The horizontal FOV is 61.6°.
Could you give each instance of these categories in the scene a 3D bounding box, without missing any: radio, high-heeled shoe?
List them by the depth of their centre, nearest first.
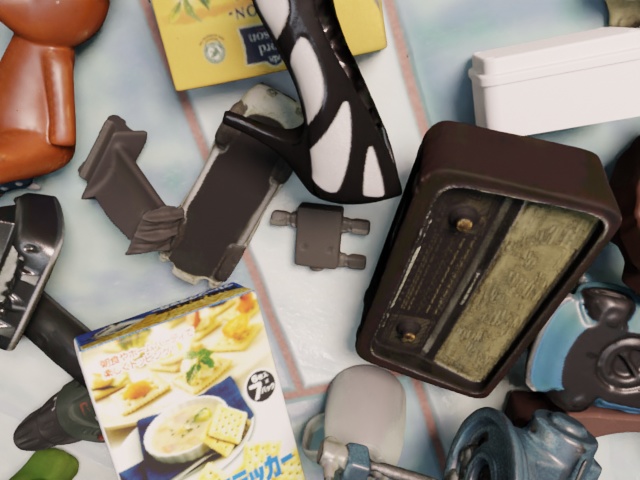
[{"bbox_3d":[0.025,-0.141,0.349,0.145,0.086,0.248,18,118,-5],"label":"high-heeled shoe"},{"bbox_3d":[0.115,0.025,0.432,0.131,0.073,0.229,17,131,2],"label":"radio"}]

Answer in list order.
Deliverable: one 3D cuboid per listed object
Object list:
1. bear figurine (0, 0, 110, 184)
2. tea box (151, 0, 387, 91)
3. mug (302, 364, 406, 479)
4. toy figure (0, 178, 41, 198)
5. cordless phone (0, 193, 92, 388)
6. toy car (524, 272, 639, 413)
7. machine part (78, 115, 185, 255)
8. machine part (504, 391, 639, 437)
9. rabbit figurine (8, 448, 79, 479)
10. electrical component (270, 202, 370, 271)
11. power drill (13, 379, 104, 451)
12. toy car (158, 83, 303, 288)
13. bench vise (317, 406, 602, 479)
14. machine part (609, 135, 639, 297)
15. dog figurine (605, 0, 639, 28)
[{"bbox_3d":[-0.241,-0.149,0.428,0.120,0.132,0.195,37,120,23],"label":"bear figurine"},{"bbox_3d":[-0.037,-0.181,0.419,0.170,0.068,0.098,-10,109,10],"label":"tea box"},{"bbox_3d":[0.031,0.185,0.522,0.110,0.107,0.080,-18,105,11],"label":"mug"},{"bbox_3d":[-0.339,-0.057,0.507,0.155,0.064,0.057,-14,101,13],"label":"toy figure"},{"bbox_3d":[-0.247,0.060,0.507,0.184,0.089,0.146,37,111,5],"label":"cordless phone"},{"bbox_3d":[0.251,0.081,0.455,0.162,0.103,0.109,9,114,0],"label":"toy car"},{"bbox_3d":[-0.170,-0.047,0.473,0.084,0.039,0.139,-48,61,15],"label":"machine part"},{"bbox_3d":[0.279,0.226,0.515,0.201,0.087,0.201,2,112,7],"label":"machine part"},{"bbox_3d":[-0.283,0.319,0.577,0.170,0.159,0.121,7,103,21],"label":"rabbit figurine"},{"bbox_3d":[-0.001,-0.002,0.503,0.094,0.021,0.063,7,111,4],"label":"electrical component"},{"bbox_3d":[-0.195,0.224,0.589,0.232,0.086,0.207,-37,94,15],"label":"power drill"},{"bbox_3d":[-0.078,-0.041,0.483,0.073,0.056,0.201,30,112,-10],"label":"toy car"},{"bbox_3d":[0.105,0.223,0.434,0.241,0.129,0.223,19,111,-6],"label":"bench vise"},{"bbox_3d":[0.298,-0.015,0.395,0.179,0.056,0.179,2,73,-7],"label":"machine part"},{"bbox_3d":[0.254,-0.184,0.313,0.172,0.190,0.121,11,111,5],"label":"dog figurine"}]
